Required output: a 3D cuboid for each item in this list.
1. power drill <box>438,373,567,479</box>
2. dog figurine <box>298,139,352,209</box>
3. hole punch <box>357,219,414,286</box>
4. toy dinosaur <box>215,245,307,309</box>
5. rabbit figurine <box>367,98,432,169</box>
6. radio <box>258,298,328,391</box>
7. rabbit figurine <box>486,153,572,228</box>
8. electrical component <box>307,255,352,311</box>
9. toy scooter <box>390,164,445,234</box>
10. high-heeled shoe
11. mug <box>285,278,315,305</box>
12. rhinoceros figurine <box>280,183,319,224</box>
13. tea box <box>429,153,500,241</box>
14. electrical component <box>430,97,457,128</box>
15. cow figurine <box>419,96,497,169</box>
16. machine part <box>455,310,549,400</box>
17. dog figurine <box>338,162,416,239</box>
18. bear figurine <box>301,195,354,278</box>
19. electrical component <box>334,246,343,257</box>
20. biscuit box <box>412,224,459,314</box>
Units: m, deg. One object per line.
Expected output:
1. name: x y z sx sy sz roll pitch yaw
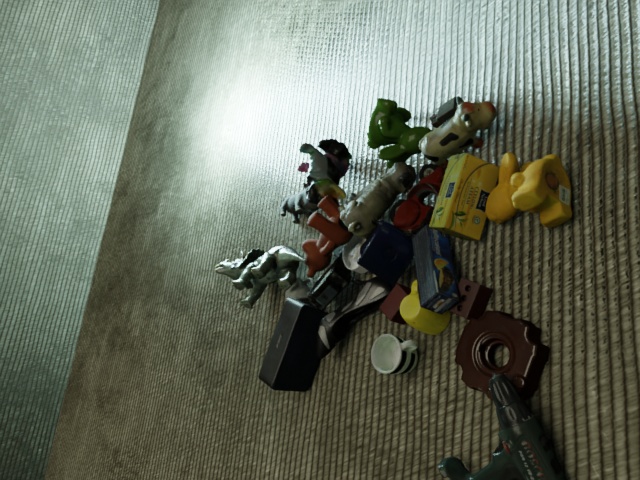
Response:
1. power drill: 0.316 0.383 0.965 0.207 0.086 0.232 -43 63 24
2. dog figurine: 0.033 -0.169 1.481 0.219 0.191 0.108 59 150 33
3. hole punch: 0.157 0.031 1.260 0.115 0.142 0.092 -57 1 26
4. toy dinosaur: -0.139 0.075 1.557 0.405 0.131 0.192 -21 30 38
5. rabbit figurine: 0.202 -0.265 1.366 0.170 0.121 0.159 32 92 35
6. radio: -0.058 0.276 1.405 0.073 0.131 0.229 21 90 51
7. rabbit figurine: 0.400 -0.098 1.080 0.173 0.122 0.162 -37 44 57
8. electrical component: 0.026 0.116 1.390 0.115 0.058 0.134 -50 5 25
9. toy scooter: 0.253 -0.081 1.262 0.135 0.075 0.183 44 106 40
10. high-heeled shoe: 0.088 0.200 1.314 0.145 0.086 0.248 22 88 48
11. mug: -0.054 0.148 1.496 0.109 0.081 0.107 -58 30 24
12. rhinoceros figurine: -0.039 -0.116 1.607 0.190 0.073 0.112 -18 50 45
13. tea box: 0.314 -0.092 1.167 0.068 0.098 0.169 -177 103 -71
14. electrical component: 0.317 -0.303 1.311 0.102 0.045 0.078 -34 23 31
15. cow figurine: 0.312 -0.250 1.226 0.195 0.127 0.085 -32 55 39
16. machine part: 0.347 0.222 1.039 0.179 0.056 0.179 -23 57 41
17. dog figurine: 0.148 -0.103 1.316 0.190 0.121 0.172 -45 15 27
18. bear figurine: 0.000 -0.001 1.408 0.196 0.132 0.120 -43 10 44
19. electrical component: 0.061 0.021 1.469 0.063 0.021 0.094 -52 44 19
20. biscuit box: 0.249 0.058 1.170 0.062 0.059 0.203 -52 26 42
